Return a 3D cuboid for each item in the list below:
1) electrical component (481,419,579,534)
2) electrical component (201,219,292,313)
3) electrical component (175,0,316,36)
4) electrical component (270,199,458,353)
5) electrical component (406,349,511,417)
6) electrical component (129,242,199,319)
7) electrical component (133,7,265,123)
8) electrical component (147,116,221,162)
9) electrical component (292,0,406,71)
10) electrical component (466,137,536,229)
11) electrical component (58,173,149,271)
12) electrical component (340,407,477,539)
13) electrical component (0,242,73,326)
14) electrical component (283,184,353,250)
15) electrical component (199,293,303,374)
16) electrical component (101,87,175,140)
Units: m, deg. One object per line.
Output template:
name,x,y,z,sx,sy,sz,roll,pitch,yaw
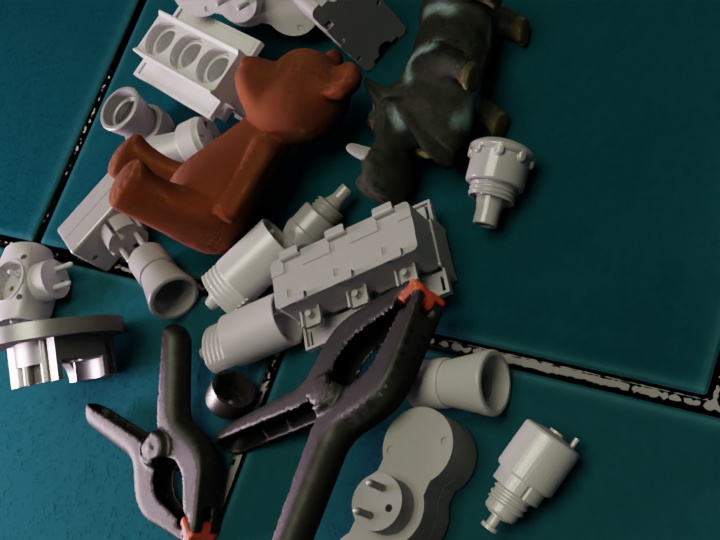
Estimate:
electrical component,0.103,0.130,0.673,0.040,0.040,0.078,35,90,39
electrical component,-0.092,0.002,0.857,0.081,0.043,0.043,-42,52,9
electrical component,-0.100,-0.235,0.924,0.138,0.052,0.073,14,30,12
electrical component,0.000,0.000,0.786,0.121,0.063,0.078,-24,57,22
electrical component,0.063,0.076,0.725,0.065,0.044,0.044,-5,66,37
electrical component,-0.169,0.006,0.907,0.044,0.044,0.065,-48,47,5
electrical component,-0.138,-0.180,0.959,0.121,0.063,0.078,33,88,38
electrical component,-0.154,-0.106,0.947,0.055,0.045,0.045,-20,59,23
electrical component,-0.014,-0.215,0.879,0.050,0.089,0.055,-47,52,6
electrical component,0.096,-0.061,0.766,0.048,0.048,0.062,9,80,35
electrical component,-0.212,-0.036,0.950,0.083,0.047,0.075,-47,52,6
electrical component,0.019,0.153,0.695,0.052,0.074,0.138,19,80,37
electrical component,-0.293,0.013,0.981,0.079,0.044,0.077,-17,60,26
electrical component,-0.030,-0.042,0.844,0.061,0.035,0.035,-47,52,2
electrical component,-0.090,0.051,0.833,0.081,0.043,0.043,-23,58,22
electrical component,-0.203,-0.135,0.985,0.045,0.055,0.045,-14,62,27
